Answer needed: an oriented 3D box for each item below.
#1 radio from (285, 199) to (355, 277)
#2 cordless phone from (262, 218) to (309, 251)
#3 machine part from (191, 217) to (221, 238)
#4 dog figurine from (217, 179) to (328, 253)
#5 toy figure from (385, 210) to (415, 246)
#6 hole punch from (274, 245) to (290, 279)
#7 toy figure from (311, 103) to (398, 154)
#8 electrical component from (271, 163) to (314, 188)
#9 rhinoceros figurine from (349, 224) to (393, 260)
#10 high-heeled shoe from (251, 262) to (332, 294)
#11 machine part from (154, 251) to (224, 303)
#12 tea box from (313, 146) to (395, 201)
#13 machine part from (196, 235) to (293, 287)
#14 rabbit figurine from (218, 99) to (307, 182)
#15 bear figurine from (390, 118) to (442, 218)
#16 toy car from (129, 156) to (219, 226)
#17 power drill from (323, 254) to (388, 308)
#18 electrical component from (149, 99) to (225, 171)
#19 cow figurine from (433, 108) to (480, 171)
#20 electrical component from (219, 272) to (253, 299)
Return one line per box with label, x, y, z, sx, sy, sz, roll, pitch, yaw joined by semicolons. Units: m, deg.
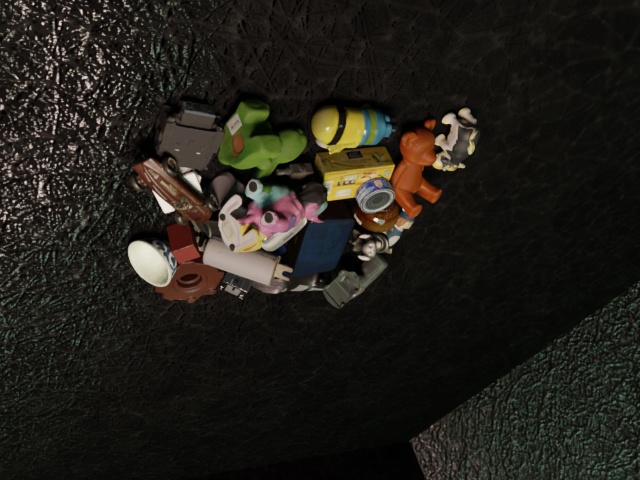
radio;-0.003;-0.004;1.371;0.131;0.073;0.229;-7;145;-21
cordless phone;-0.129;-0.073;1.216;0.146;0.089;0.184;-38;123;24
machine part;-0.228;-0.033;1.197;0.139;0.039;0.084;10;142;13
dog figurine;-0.084;-0.055;1.124;0.191;0.108;0.219;-38;164;30
toy figure;0.208;-0.035;1.457;0.154;0.058;0.064;-45;178;28
hole punch;-0.143;0.051;1.361;0.116;0.092;0.142;-21;149;6
toy figure;0.069;-0.233;1.088;0.180;0.082;0.089;-5;132;-15
electrical component;-0.058;-0.144;1.159;0.102;0.045;0.078;-11;158;-24
rhinoceros figurine;0.128;-0.006;1.359;0.112;0.190;0.073;4;107;-3
high-heeled shoe;-0.089;0.107;1.509;0.249;0.086;0.145;4;177;-3
machine part;-0.327;0.087;1.337;0.179;0.056;0.179;-14;144;-10
tea box;0.072;-0.149;1.212;0.170;0.068;0.098;-9;145;-20
machine part;-0.183;0.047;1.262;0.243;0.079;0.079;18;140;2
rabbit figurine;-0.101;-0.176;1.049;0.170;0.121;0.159;-6;150;-46
bear figurine;0.229;-0.167;1.228;0.120;0.132;0.195;-33;159;-33
toy car;-0.276;-0.088;1.031;0.089;0.053;0.202;-19;149;14
power drill;0.089;0.134;1.548;0.232;0.086;0.207;-46;163;22
electrical component;-0.244;-0.195;0.993;0.115;0.058;0.134;1;141;-32
cow figurine;0.315;-0.210;1.235;0.068;0.098;0.167;-16;146;-19
electrical component;-0.211;0.105;1.379;0.075;0.048;0.119;27;153;-12
